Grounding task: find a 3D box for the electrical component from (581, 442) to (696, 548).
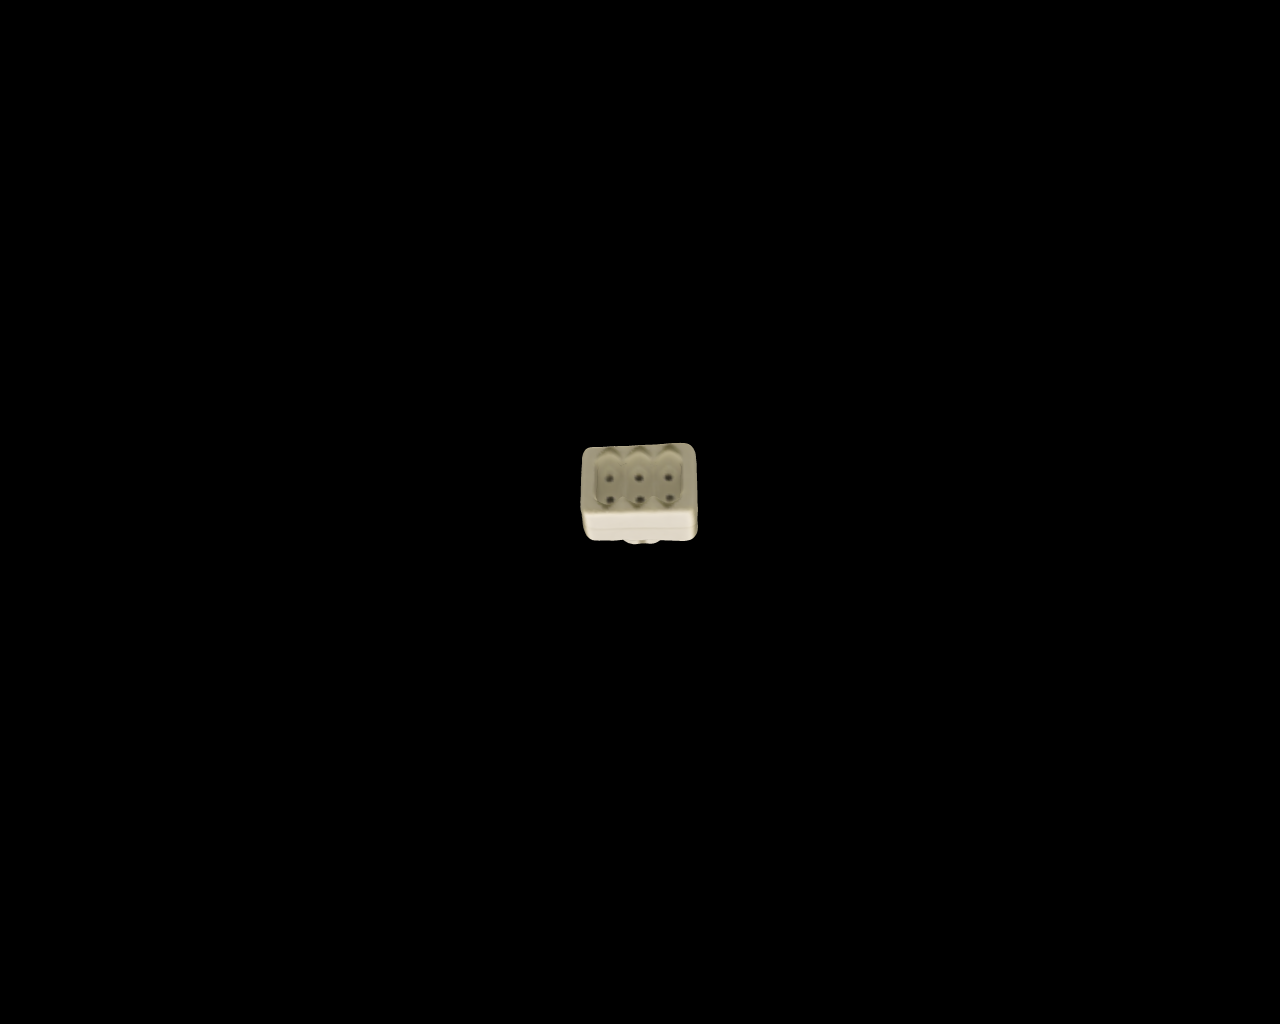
[{"bbox_3d":[0.001,-0.003,0.650,0.066,0.047,0.076,-1,-28,2],"label":"electrical component"}]
